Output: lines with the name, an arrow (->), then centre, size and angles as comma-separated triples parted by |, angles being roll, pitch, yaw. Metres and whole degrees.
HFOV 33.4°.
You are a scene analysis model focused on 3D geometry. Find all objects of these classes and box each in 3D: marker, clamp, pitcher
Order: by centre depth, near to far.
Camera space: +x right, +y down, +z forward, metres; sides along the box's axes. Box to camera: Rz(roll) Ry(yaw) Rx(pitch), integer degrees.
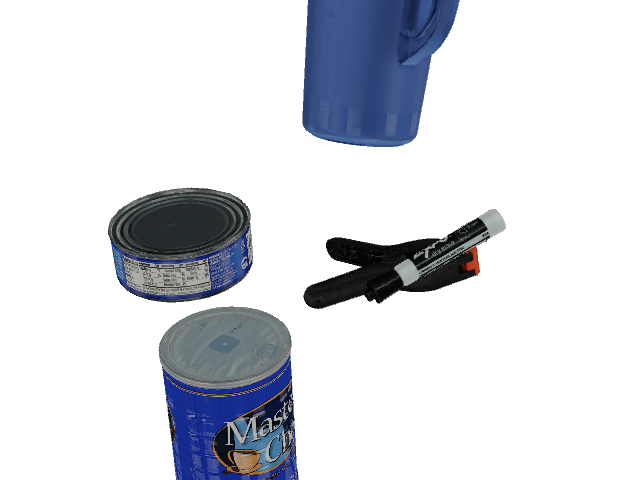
marker -> 0.085, 0.012, 0.804 | 0.121, 0.020, 0.020 | -30, 7, -12
pitcher -> 0.054, -0.209, 0.952 | 0.145, 0.243, 0.149 | 8, 15, 7
clamp -> 0.067, 0.031, 1.051 | 0.172, 0.039, 0.120 | -3, 33, 25

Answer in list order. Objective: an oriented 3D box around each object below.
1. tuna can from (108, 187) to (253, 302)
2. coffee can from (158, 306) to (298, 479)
tuna can -> -0.084, 0.002, 0.648 | 0.086, 0.034, 0.086 | -3, 30, 1
coffee can -> -0.072, 0.139, 0.858 | 0.103, 0.140, 0.103 | -2, 29, 1
